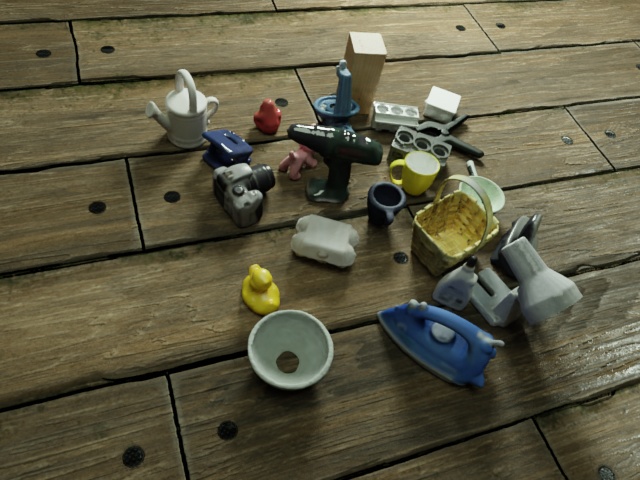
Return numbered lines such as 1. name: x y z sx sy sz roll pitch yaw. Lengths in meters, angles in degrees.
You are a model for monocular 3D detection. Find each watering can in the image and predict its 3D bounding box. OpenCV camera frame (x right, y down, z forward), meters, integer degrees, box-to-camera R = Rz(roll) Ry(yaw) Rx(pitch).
1. watering can: -0.331 -0.322 1.394 0.100 0.194 0.173 37 56 16

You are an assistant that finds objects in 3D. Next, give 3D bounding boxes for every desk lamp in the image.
1. desk lamp: 0.424 0.104 1.222 0.118 0.213 0.203 -25 62 -26

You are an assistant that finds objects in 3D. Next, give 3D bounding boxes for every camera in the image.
1. camera: -0.166 -0.126 1.341 0.137 0.101 0.143 -25 62 -26

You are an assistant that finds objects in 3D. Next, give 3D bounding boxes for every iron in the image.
1. iron: 0.244 0.186 1.170 0.258 0.141 0.119 28 54 10

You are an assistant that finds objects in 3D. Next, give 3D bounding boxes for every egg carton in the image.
1. egg carton: 0.012 0.005 1.301 0.150 0.069 0.107 15 52 0

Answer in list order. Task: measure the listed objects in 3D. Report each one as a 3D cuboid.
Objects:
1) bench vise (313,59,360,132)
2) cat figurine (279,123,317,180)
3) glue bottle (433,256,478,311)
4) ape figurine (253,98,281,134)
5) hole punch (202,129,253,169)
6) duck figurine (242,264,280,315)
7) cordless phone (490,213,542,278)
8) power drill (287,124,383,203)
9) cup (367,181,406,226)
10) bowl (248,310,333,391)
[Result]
1. bench vise: 0.066 -0.333 1.467 0.122 0.220 0.207 -23 62 -25
2. cat figurine: -0.040 -0.231 1.435 0.067 0.118 0.128 36 55 15
3. glue bottle: 0.304 0.087 1.235 0.078 0.173 0.037 26 53 8
4. ape figurine: -0.136 -0.333 1.507 0.078 0.092 0.076 -5 55 -15
5. hole punch: -0.228 -0.231 1.413 0.108 0.091 0.101 37 56 16
6. duck figurine: -0.121 0.099 1.194 0.078 0.086 0.104 -20 60 -24
7. cordless phone: 0.487 -0.012 1.338 0.094 0.185 0.148 28 54 10
8. power drill: 0.026 -0.182 1.355 0.230 0.208 0.075 3 53 -10
9. cup: 0.152 -0.067 1.367 0.092 0.095 0.117 1 54 -10
10. bowl: -0.060 0.225 1.120 0.167 0.075 0.167 6 53 -7
